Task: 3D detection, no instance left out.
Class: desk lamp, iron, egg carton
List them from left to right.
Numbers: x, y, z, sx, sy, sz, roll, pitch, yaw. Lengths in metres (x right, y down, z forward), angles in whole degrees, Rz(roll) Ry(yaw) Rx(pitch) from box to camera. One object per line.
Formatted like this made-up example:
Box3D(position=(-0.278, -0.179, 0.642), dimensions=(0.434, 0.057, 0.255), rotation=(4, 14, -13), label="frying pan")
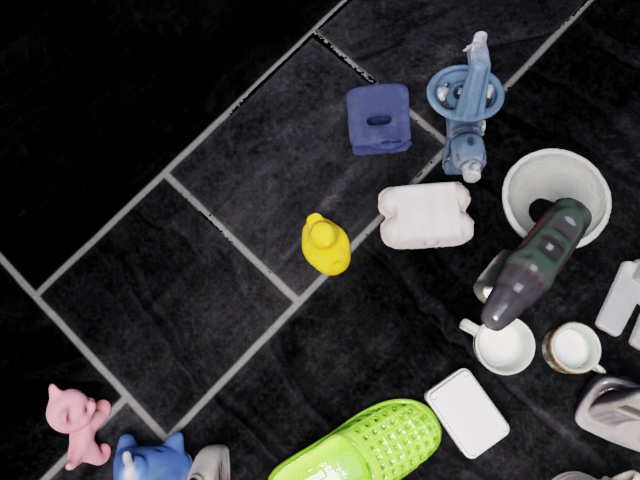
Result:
Box3D(position=(-0.251, 0.410, 0.803), dimensions=(0.118, 0.141, 0.258), rotation=(-4, 76, 2), label="iron")
Box3D(position=(0.170, -0.039, 0.927), dimensions=(0.150, 0.069, 0.107), rotation=(-6, 76, 1), label="egg carton")
Box3D(position=(0.520, 0.051, 0.816), dimensions=(0.118, 0.213, 0.203), rotation=(28, 79, 9), label="desk lamp")

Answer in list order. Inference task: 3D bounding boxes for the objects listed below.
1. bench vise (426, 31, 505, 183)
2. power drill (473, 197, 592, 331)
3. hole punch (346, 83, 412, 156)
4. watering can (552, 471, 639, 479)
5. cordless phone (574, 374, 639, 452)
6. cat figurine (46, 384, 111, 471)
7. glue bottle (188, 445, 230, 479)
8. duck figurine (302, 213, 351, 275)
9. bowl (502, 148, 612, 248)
Box3D(position=(0.242, -0.205, 0.886), dimensions=(0.121, 0.220, 0.207), rotation=(-20, 76, -2), label="bench vise")
Box3D(position=(0.292, 0.048, 0.829), dimensions=(0.075, 0.208, 0.230), rotation=(38, 81, 11), label="power drill")
Box3D(position=(0.100, -0.200, 0.957), dimensions=(0.108, 0.091, 0.101), rotation=(-6, 76, 1), label="hole punch")
Box3D(position=(0.371, 0.380, 0.754), dimensions=(0.101, 0.194, 0.173), rotation=(21, 79, 8), label="watering can")
Box3D(position=(0.452, 0.243, 0.788), dimensions=(0.147, 0.185, 0.094), rotation=(18, 78, 7), label="cordless phone")
Box3D(position=(-0.365, 0.277, 0.852), dimensions=(0.067, 0.118, 0.128), rotation=(-7, 76, 1), label="cat figurine")
Box3D(position=(-0.160, 0.334, 0.800), dimensions=(0.037, 0.173, 0.078), rotation=(-7, 76, 1), label="glue bottle")
Box3D(position=(0.008, 0.003, 0.916), dimensions=(0.077, 0.086, 0.104), rotation=(-26, 77, -3), label="duck figurine")
Box3D(position=(0.368, -0.057, 0.920), dimensions=(0.167, 0.075, 0.167), rotation=(-1, 77, 3), label="bowl")
